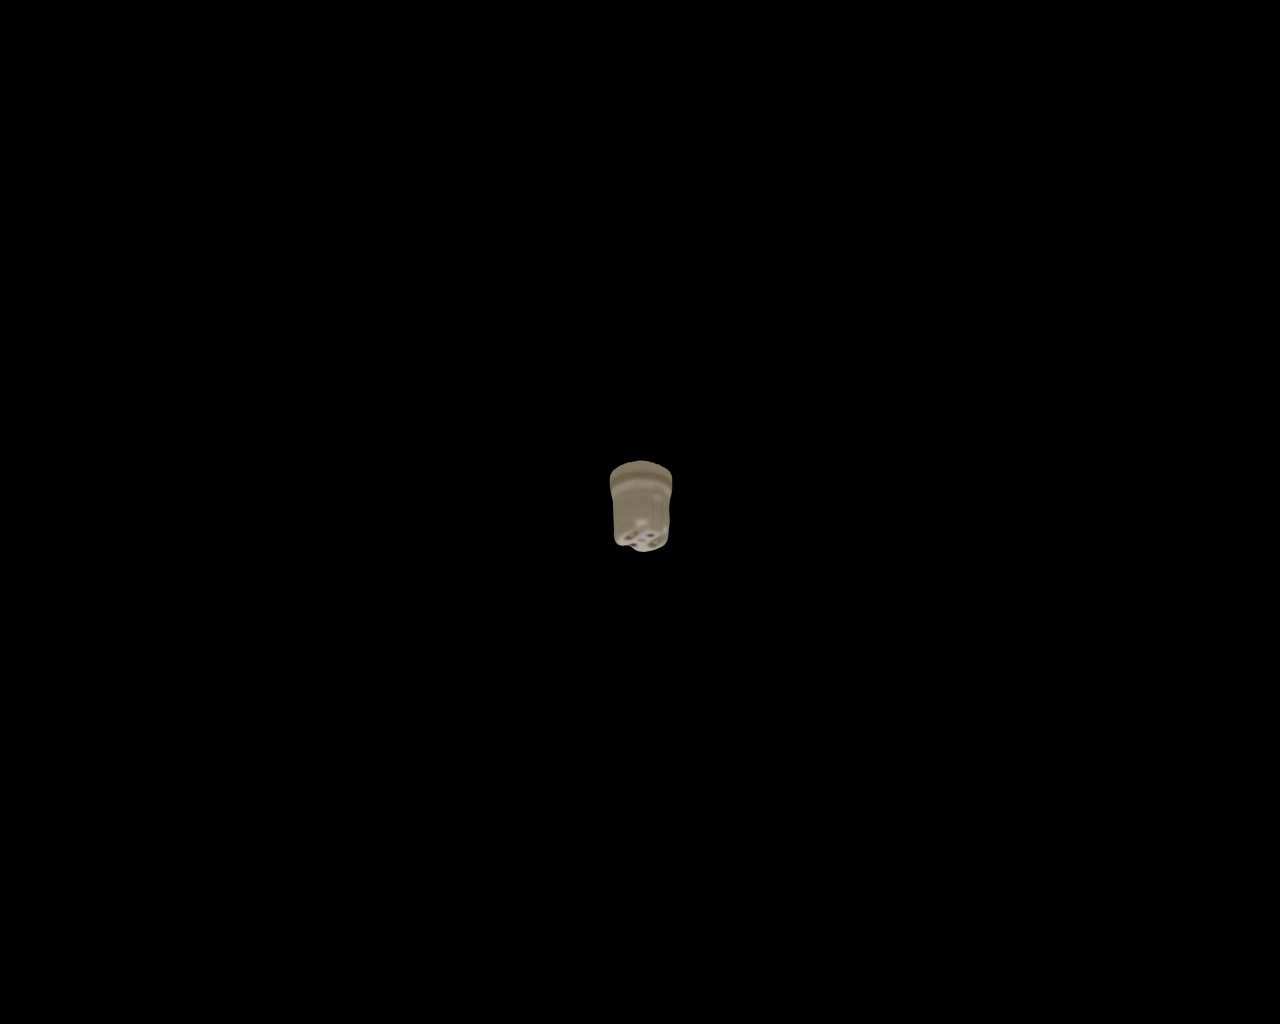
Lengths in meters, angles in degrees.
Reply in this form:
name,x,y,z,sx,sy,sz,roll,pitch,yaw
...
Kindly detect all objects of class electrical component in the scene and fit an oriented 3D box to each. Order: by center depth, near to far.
name,x,y,z,sx,sy,sz,roll,pitch,yaw
electrical component,0.001,-0.003,0.650,0.040,0.046,0.040,0,-25,0
